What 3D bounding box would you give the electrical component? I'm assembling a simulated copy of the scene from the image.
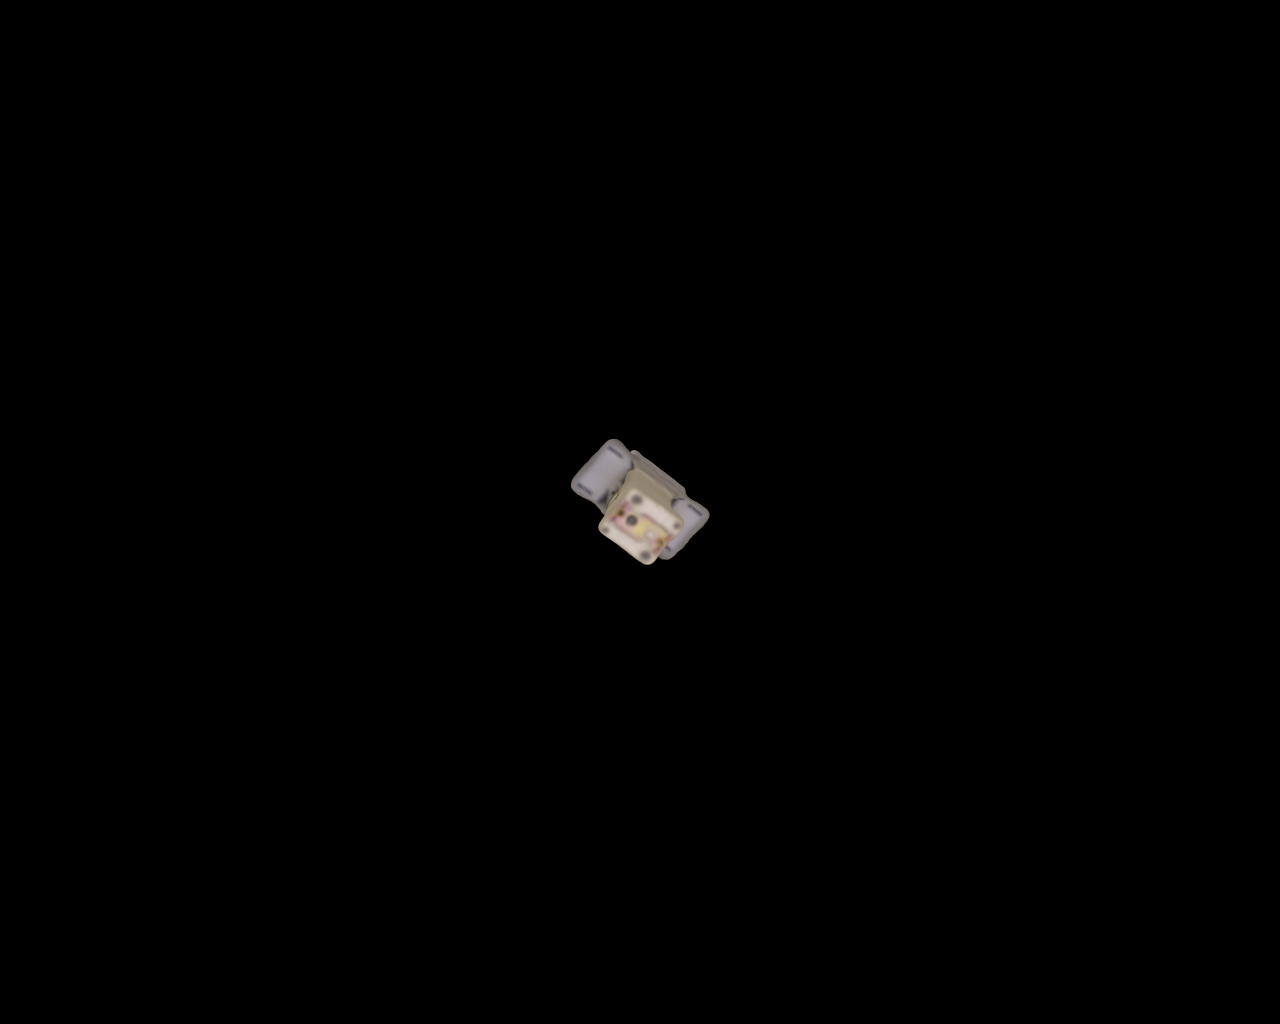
[{"bbox_3d":[0.001,-0.003,0.650,0.081,0.042,0.064,36,19,-15],"label":"electrical component"}]
